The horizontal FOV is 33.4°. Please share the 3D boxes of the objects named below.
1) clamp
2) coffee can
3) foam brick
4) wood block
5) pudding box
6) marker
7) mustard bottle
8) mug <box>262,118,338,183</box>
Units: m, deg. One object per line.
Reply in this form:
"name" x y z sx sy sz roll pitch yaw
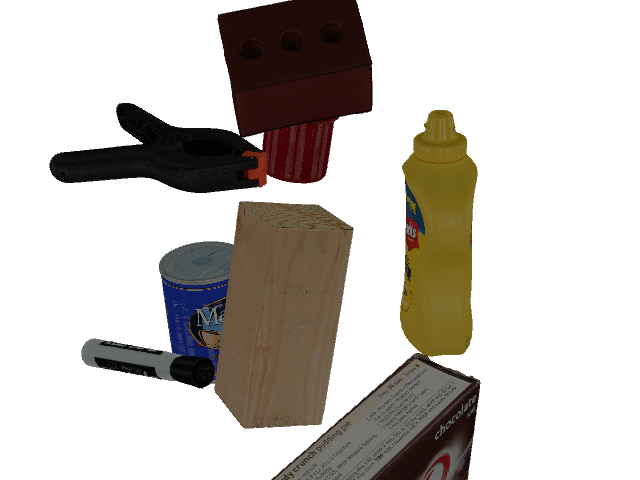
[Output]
"clamp" -0.129 -0.067 0.864 0.172 0.039 0.120 14 41 26
"coffee can" -0.134 0.085 1.282 0.103 0.140 0.103 -3 25 1
"foam brick" -0.014 -0.098 0.592 0.078 0.053 0.051 -12 -22 -1
"wood block" -0.039 0.073 1.064 0.090 0.206 0.091 1 17 -25
"pudding box" 0.022 0.114 0.455 0.039 0.090 0.113 24 40 29
"marker" -0.110 0.077 0.676 0.121 0.020 0.020 3 2 44
"mustard bottle" 0.094 -0.010 0.849 0.058 0.192 0.096 -2 26 -2
"mug" -0.023 -0.124 1.302 0.093 0.081 0.117 17 25 20
